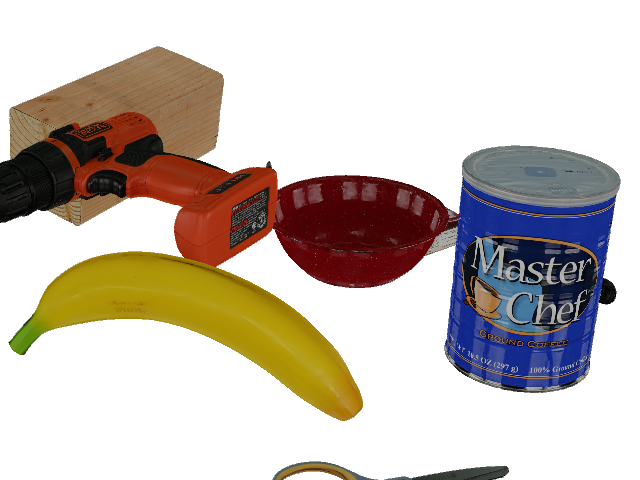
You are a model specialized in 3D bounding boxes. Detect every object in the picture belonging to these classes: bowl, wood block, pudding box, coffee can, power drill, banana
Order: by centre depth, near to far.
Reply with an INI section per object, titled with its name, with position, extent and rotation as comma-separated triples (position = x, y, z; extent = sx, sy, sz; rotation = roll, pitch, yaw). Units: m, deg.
[banana]
position = -0.069, 0.046, 0.586
extent = 0.198, 0.070, 0.037
rotation = 11, 13, 5
[coffee can]
position = 0.142, 0.017, 0.728
extent = 0.103, 0.140, 0.103
rotation = 2, 23, -1
[power drill]
position = -0.141, -0.038, 0.807
extent = 0.188, 0.057, 0.184
rotation = 22, 34, 26
[bowl]
position = 0.030, -0.003, 0.937
extent = 0.162, 0.055, 0.162
rotation = 1, 25, -1
[wood block]
position = -0.193, -0.107, 1.034
extent = 0.090, 0.091, 0.205
rotation = 26, 36, 21
[pudding box]
position = 0.150, -0.017, 1.567
extent = 0.113, 0.039, 0.090
rotation = -20, 33, -29

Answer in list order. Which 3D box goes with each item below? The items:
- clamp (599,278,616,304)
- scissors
[clamp]
position = 0.213, 0.029, 1.076
extent = 0.120, 0.039, 0.171
rotation = -6, 35, -16
[scissors]
position = 0.060, 0.216, 0.853
extent = 0.201, 0.096, 0.016
rotation = 5, -45, -6
